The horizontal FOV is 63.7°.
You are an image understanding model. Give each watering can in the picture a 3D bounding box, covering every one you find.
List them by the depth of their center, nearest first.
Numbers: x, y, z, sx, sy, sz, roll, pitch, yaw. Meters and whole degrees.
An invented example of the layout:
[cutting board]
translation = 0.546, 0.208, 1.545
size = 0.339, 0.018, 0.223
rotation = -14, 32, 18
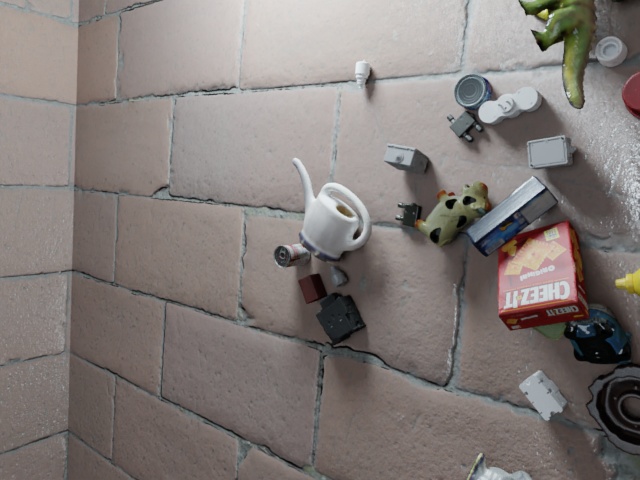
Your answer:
[watering can]
translation = 0.005, -0.077, 1.522
size = 0.352, 0.221, 0.104
rotation = 41, 26, 29

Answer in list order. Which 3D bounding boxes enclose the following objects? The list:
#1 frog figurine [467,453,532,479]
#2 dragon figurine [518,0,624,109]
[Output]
[frog figurine]
translation = 0.426, 0.582, 1.200
size = 0.161, 0.134, 0.125
rotation = 28, 51, 26
[dragon figurine]
translation = 0.561, -0.484, 1.064
size = 0.240, 0.417, 0.121
rotation = -26, -24, 28
